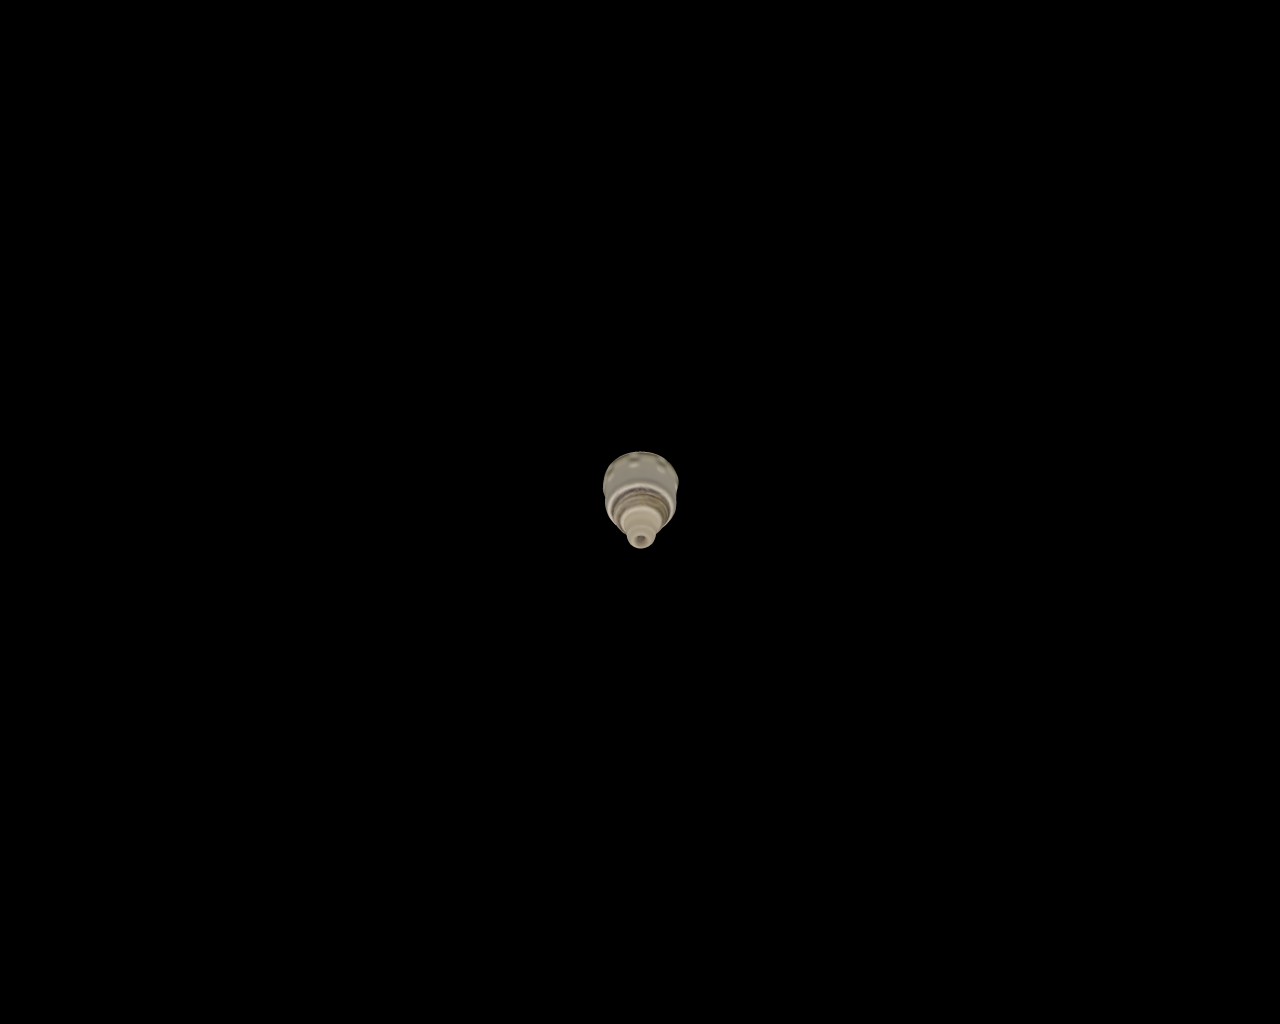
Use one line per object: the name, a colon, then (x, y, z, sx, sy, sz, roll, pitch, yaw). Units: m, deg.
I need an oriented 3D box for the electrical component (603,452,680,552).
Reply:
electrical component: (0.001, -0.003, 0.650, 0.048, 0.048, 0.062, 0, 41, 0)
